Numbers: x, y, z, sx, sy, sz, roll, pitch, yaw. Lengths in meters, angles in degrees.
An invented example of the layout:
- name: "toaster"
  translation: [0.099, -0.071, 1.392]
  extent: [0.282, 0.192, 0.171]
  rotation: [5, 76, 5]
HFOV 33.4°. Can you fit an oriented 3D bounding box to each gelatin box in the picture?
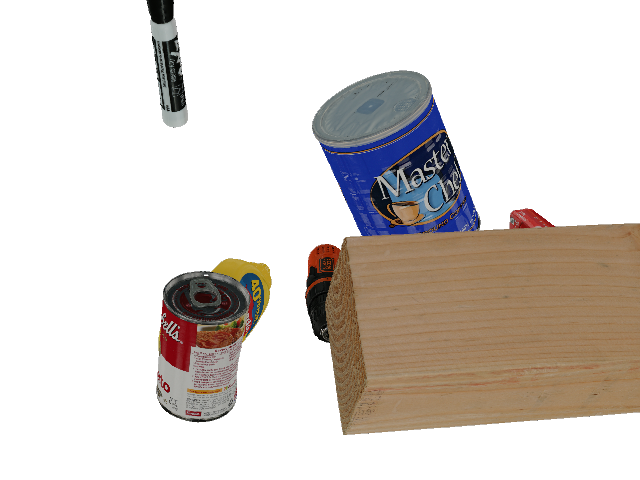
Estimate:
- name: "gelatin box"
  translation: [0.229, 0.020, 1.137]
  extent: [0.030, 0.089, 0.073]
  rotation: [-11, 29, -16]

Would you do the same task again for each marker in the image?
- name: "marker"
  translation: [-0.106, -0.129, 0.742]
  extent: [0.020, 0.020, 0.121]
  rotation: [0, -41, 0]

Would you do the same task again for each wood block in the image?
- name: "wood block"
  translation: [0.114, 0.052, 0.630]
  extent: [0.206, 0.091, 0.090]
  rotation: [-3, -29, -10]

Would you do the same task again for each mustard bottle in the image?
- name: "mustard bottle"
  translation: [-0.101, 0.074, 1.129]
  extent: [0.058, 0.096, 0.191]
  rotation: [10, 29, 20]

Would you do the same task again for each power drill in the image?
- name: "power drill"
  translation: [0.076, 0.056, 1.230]
  extent: [0.187, 0.057, 0.184]
  rotation: [-2, 28, -1]

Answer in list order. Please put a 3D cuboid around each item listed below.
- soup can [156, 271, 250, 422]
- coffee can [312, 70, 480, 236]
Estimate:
- name: "soup can"
  translation: [-0.094, 0.085, 0.849]
  extent: [0.068, 0.102, 0.068]
  rotation: [7, 32, -4]
- name: "coffee can"
  translation: [0.066, -0.057, 0.902]
  extent: [0.103, 0.140, 0.103]
  rotation: [-18, 32, 12]
